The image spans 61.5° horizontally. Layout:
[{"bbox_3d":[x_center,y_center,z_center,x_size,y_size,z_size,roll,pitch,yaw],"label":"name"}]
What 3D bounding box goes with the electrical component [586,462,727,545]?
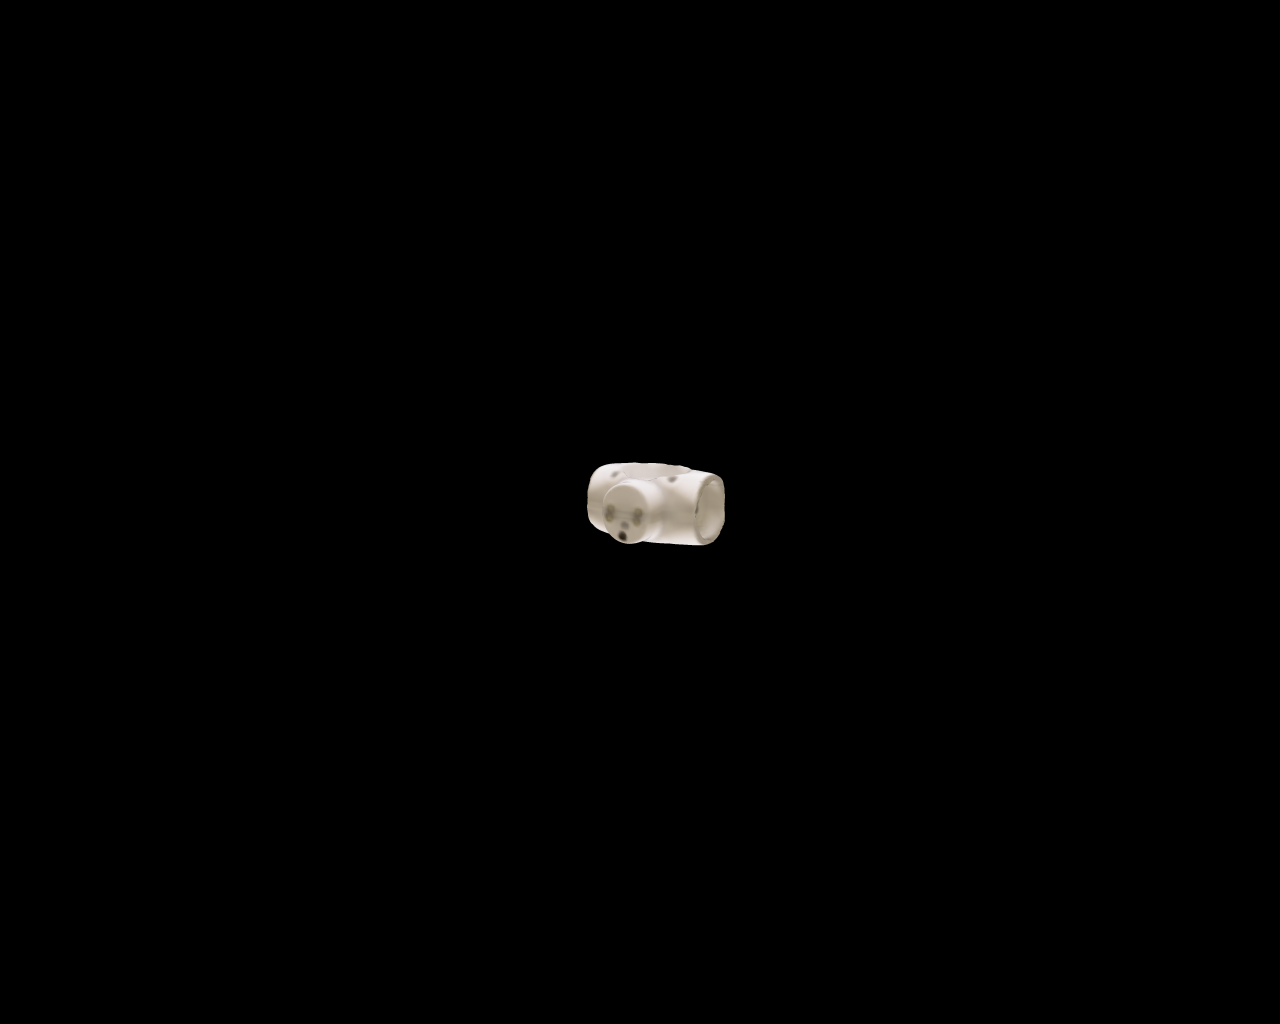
[{"bbox_3d":[0.001,-0.003,0.650,0.077,0.044,0.079,8,15,30],"label":"electrical component"}]
